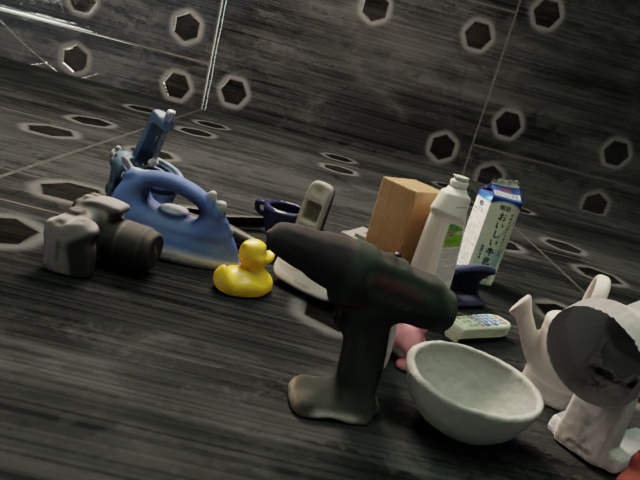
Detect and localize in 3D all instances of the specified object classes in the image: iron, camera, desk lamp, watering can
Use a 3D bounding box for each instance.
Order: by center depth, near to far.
[{"bbox_3d":[0.362,0.166,0.702,0.204,0.213,0.117,1,22,-37],"label":"desk lamp"},{"bbox_3d":[0.362,0.138,0.825,0.173,0.194,0.101,15,17,1],"label":"watering can"},{"bbox_3d":[-0.315,-0.006,0.860,0.136,0.101,0.143,17,17,5],"label":"camera"},{"bbox_3d":[-0.242,-0.046,0.979,0.258,0.141,0.119,16,17,4],"label":"iron"}]

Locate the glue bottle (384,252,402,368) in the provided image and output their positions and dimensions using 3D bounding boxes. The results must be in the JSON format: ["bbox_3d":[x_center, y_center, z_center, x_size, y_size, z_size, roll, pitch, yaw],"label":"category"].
[{"bbox_3d":[0.077,0.095,0.752,0.078,0.173,0.037,-3,25,-46],"label":"glue bottle"}]

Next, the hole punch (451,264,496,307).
[{"bbox_3d":[0.272,0.074,1.126,0.109,0.091,0.100,4,20,-32],"label":"hole punch"}]

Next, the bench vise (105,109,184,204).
[{"bbox_3d":[-0.350,-0.160,1.114,0.207,0.220,0.122,21,18,18],"label":"bench vise"}]

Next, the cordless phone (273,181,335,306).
[{"bbox_3d":[0.009,0.003,0.963,0.147,0.185,0.094,24,19,28],"label":"cordless phone"}]

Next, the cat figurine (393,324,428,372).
[{"bbox_3d":[0.105,0.109,0.827,0.127,0.118,0.067,22,18,22],"label":"cat figurine"}]

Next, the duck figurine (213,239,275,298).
[{"bbox_3d":[-0.116,0.040,0.912,0.105,0.086,0.077,0,23,-41],"label":"duck figurine"}]

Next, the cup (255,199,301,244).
[{"bbox_3d":[-0.086,-0.026,1.128,0.117,0.095,0.092,21,18,20],"label":"cup"}]

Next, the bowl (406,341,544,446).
[{"bbox_3d":[0.176,0.194,0.692,0.167,0.075,0.167,14,17,-4],"label":"bowl"}]

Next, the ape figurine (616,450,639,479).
[{"bbox_3d":[0.355,0.257,0.619,0.078,0.092,0.076,9,18,-18],"label":"ape figurine"}]

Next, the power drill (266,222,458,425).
[{"bbox_3d":[0.032,0.097,0.647,0.230,0.208,0.075,11,17,-13],"label":"power drill"}]
